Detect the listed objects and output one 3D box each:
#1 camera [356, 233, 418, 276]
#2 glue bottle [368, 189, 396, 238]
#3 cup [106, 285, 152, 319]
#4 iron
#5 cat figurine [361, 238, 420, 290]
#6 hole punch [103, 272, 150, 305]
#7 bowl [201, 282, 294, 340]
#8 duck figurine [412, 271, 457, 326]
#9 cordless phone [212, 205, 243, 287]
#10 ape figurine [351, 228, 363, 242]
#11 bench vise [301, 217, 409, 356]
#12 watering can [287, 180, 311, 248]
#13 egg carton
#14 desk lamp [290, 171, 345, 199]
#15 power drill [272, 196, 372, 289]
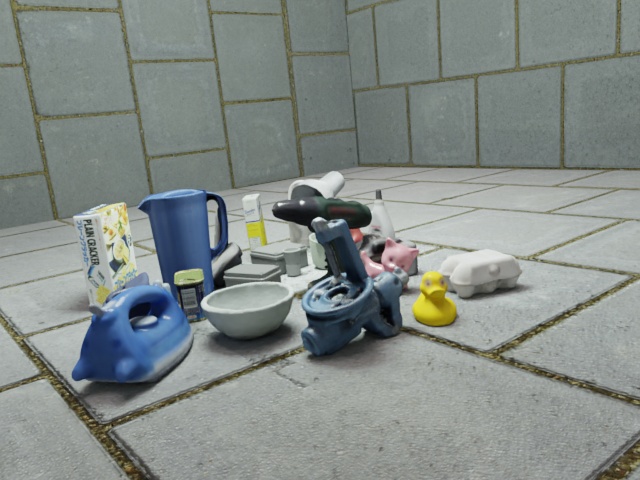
[{"bbox_3d":[0.136,0.030,1.321,0.143,0.101,0.136,-9,13,-15],"label":"camera"},{"bbox_3d":[0.157,-0.048,1.498,0.077,0.173,0.037,6,17,44],"label":"glue bottle"},{"bbox_3d":[-0.332,0.137,1.052,0.091,0.095,0.118,-4,12,9],"label":"cup"},{"bbox_3d":[-0.287,0.135,0.933,0.118,0.141,0.259,-2,13,17],"label":"iron"},{"bbox_3d":[0.140,0.050,1.186,0.127,0.118,0.067,2,15,32],"label":"cat figurine"},{"bbox_3d":[-0.389,0.121,1.164,0.101,0.091,0.108,-10,13,-18],"label":"hole punch"},{"bbox_3d":[-0.125,0.133,1.025,0.167,0.075,0.167,-5,12,1],"label":"bowl"},{"bbox_3d":[0.201,0.096,1.018,0.077,0.086,0.104,-6,12,0],"label":"duck figurine"},{"bbox_3d":[-0.236,0.010,1.381,0.094,0.185,0.147,-9,13,-15],"label":"cordless phone"},{"bbox_3d":[0.089,-0.003,1.511,0.076,0.092,0.078,1,14,28],"label":"ape figurine"},{"bbox_3d":[0.049,0.060,0.937,0.121,0.220,0.208,4,16,38],"label":"bench vise"},{"bbox_3d":[-0.049,-0.078,1.678,0.100,0.194,0.173,-4,12,9],"label":"watering can"},{"bbox_3d":[0.319,0.066,1.145,0.150,0.069,0.107,-10,13,-17],"label":"egg carton"},{"bbox_3d":[0.018,-0.079,1.607,0.117,0.214,0.204,2,15,32],"label":"desk lamp"},{"bbox_3d":[0.011,0.004,1.238,0.230,0.208,0.075,-12,14,-28],"label":"power drill"}]
